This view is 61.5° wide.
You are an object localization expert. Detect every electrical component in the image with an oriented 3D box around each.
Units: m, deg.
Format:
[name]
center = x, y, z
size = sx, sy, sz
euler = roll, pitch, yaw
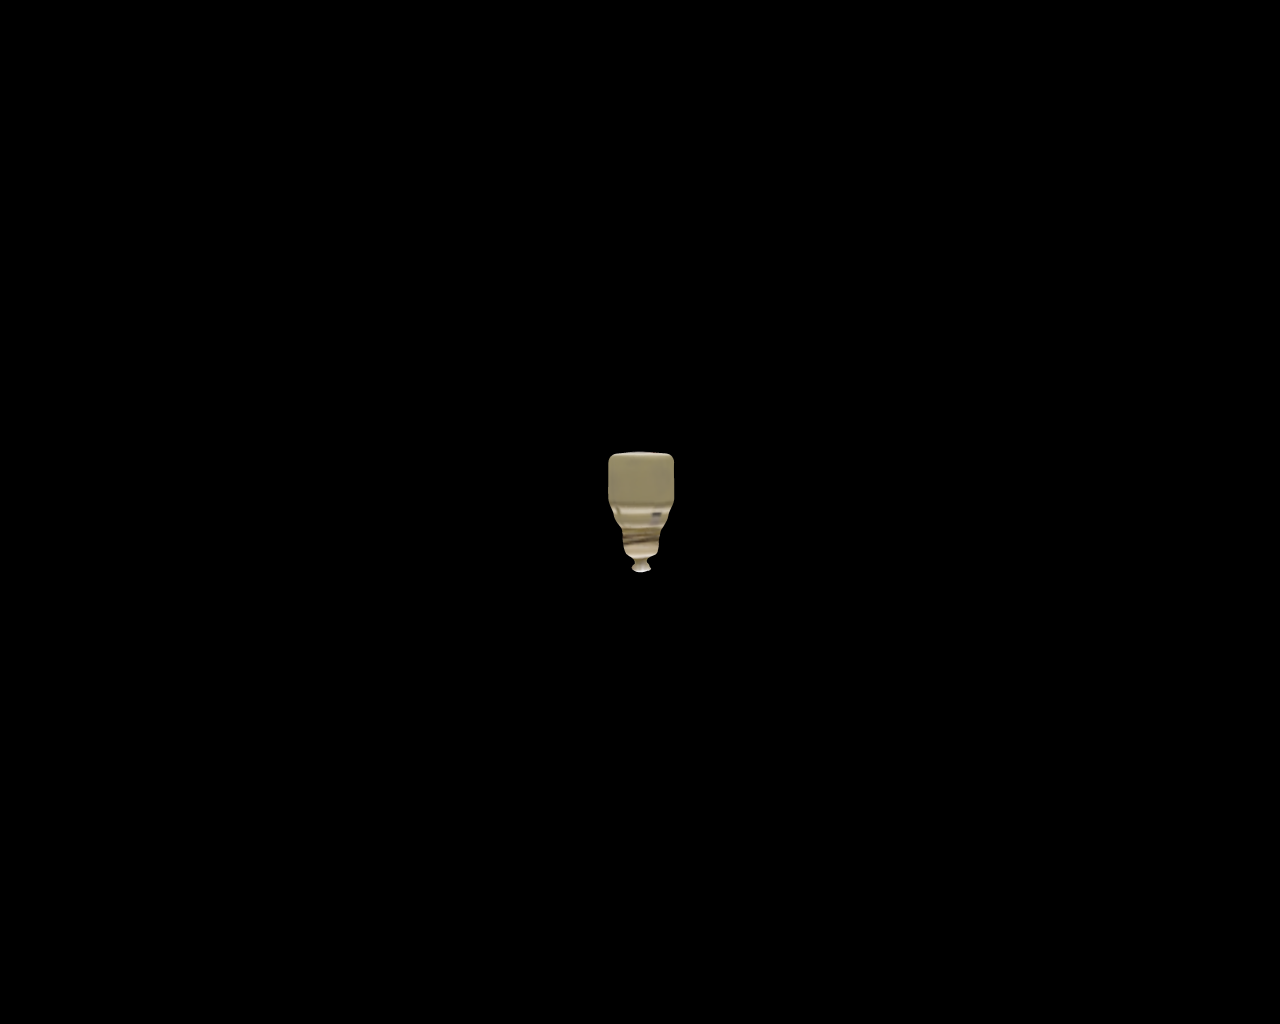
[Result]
[electrical component]
center = 0.001, -0.003, 0.650
size = 0.040, 0.078, 0.040
euler = 0, 2, 0
